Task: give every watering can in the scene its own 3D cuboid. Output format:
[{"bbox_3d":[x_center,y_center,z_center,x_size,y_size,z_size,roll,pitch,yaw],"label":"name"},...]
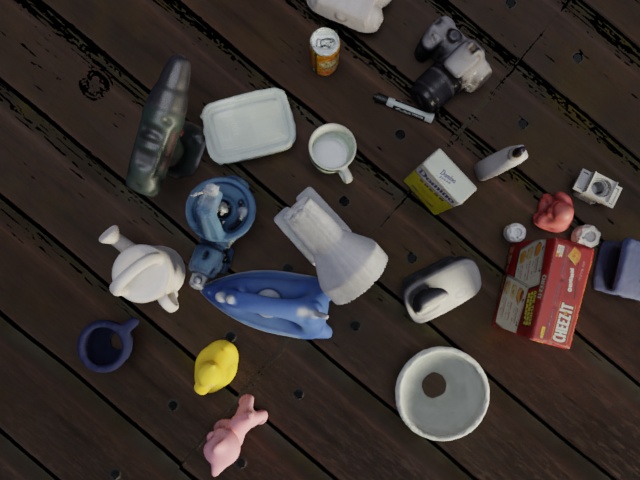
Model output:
[{"bbox_3d":[-0.310,0.053,0.986,0.173,0.194,0.101,29,88,1],"label":"watering can"}]

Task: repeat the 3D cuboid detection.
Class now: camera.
[{"bbox_3d":[0.223,-0.314,1.047,0.137,0.101,0.143,-43,88,-1],"label":"camera"}]

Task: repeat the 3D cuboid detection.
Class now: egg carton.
[{"bbox_3d":[0.055,-0.453,1.067,0.150,0.069,0.107,21,88,1],"label":"egg carton"}]

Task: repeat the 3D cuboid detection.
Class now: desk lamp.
[{"bbox_3d":[0.009,0.003,0.979,0.118,0.213,0.203,-43,88,-1],"label":"desk lamp"}]

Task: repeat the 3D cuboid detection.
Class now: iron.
[{"bbox_3d":[-0.098,0.111,1.011,0.258,0.141,0.119,8,88,0],"label":"iron"}]

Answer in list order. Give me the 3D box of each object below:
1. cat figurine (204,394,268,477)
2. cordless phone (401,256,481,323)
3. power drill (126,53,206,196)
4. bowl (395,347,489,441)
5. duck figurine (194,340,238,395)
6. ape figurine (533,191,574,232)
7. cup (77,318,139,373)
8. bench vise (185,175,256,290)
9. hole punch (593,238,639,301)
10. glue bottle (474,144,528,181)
[{"bbox_3d":[-0.156,0.347,1.014,0.067,0.117,0.128,42,89,2],"label":"cat figurine"},{"bbox_3d":[0.219,0.087,0.990,0.147,0.185,0.094,-31,88,-1],"label":"cordless phone"},{"bbox_3d":[-0.257,-0.183,0.987,0.075,0.208,0.230,19,88,1],"label":"power drill"},{"bbox_3d":[0.215,0.272,1.039,0.167,0.074,0.167,0,88,0],"label":"bowl"},{"bbox_3d":[-0.193,0.233,1.034,0.077,0.086,0.104,30,88,1],"label":"duck figurine"},{"bbox_3d":[0.431,-0.050,1.042,0.078,0.092,0.076,-28,88,-1],"label":"ape figurine"},{"bbox_3d":[-0.365,0.177,1.031,0.118,0.095,0.092,-40,88,-1],"label":"cup"},{"bbox_3d":[-0.172,-0.017,0.976,0.121,0.219,0.207,0,88,0],"label":"bench vise"},{"bbox_3d":[0.567,0.052,1.039,0.101,0.091,0.109,12,88,1],"label":"hole punch"},{"bbox_3d":[0.328,-0.142,1.004,0.078,0.173,0.037,-23,88,-1],"label":"glue bottle"}]
